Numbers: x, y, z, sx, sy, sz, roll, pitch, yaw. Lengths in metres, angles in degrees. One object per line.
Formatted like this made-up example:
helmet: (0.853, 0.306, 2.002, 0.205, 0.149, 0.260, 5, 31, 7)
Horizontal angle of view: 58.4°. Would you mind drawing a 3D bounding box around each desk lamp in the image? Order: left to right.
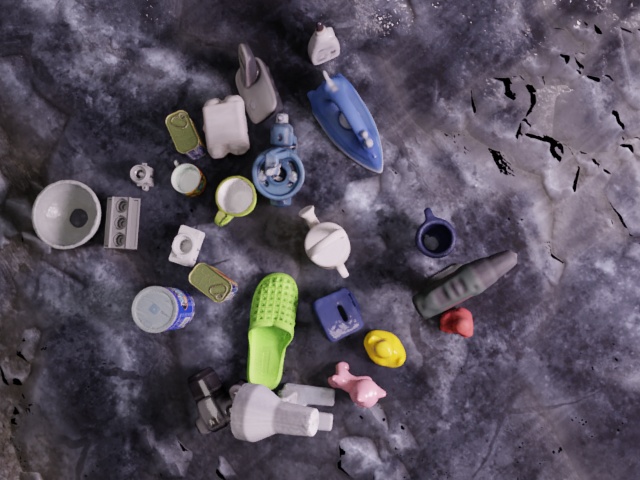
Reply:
desk lamp: (-0.074, 0.372, 1.242, 0.203, 0.213, 0.118, 4, 85, 4)

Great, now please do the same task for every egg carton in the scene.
egg carton: (-0.228, -0.273, 1.385, 0.107, 0.069, 0.150, -9, 84, 3)

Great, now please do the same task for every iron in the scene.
iron: (0.074, -0.276, 1.332, 0.118, 0.141, 0.258, -34, 84, 0)

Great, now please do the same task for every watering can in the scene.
watering can: (0.010, 0.006, 1.282, 0.173, 0.194, 0.101, 36, 88, 6)

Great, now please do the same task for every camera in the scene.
camera: (-0.235, 0.357, 1.309, 0.143, 0.101, 0.137, -29, 83, 0)

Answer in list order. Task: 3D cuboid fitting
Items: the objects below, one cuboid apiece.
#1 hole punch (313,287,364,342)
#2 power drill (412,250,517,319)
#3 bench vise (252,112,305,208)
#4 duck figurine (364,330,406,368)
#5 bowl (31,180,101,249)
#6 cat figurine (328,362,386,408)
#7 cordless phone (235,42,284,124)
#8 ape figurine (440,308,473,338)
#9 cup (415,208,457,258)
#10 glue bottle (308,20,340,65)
hole punch: (0.043, 0.169, 1.316, 0.101, 0.091, 0.108, -26, 83, 1)
power drill: (0.304, 0.093, 1.249, 0.229, 0.208, 0.075, -31, 83, 0)
bench vise: (-0.106, -0.188, 1.294, 0.121, 0.220, 0.207, -15, 84, 2)
duck figurine: (0.148, 0.250, 1.305, 0.104, 0.086, 0.077, 37, 88, 6)
bowl: (-0.598, -0.058, 1.383, 0.167, 0.075, 0.167, 0, 84, 3)
cat figurine: (0.080, 0.332, 1.285, 0.127, 0.118, 0.067, 26, 87, 6)
cordless phone: (-0.153, -0.365, 1.331, 0.094, 0.185, 0.147, -25, 83, 1)
ape figurine: (0.316, 0.191, 1.298, 0.076, 0.092, 0.078, -43, 83, -1)
cup: (0.258, -0.013, 1.319, 0.091, 0.095, 0.118, -17, 84, 2)
glue bottle: (0.005, -0.468, 1.338, 0.078, 0.173, 0.037, -22, 83, 1)
